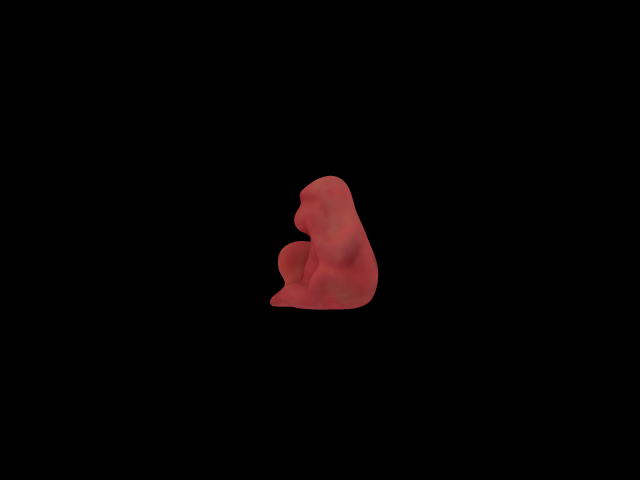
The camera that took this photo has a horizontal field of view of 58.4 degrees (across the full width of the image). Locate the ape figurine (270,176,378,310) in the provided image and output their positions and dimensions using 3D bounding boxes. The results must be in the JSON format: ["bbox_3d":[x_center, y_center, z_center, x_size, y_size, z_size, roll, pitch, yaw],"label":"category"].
[{"bbox_3d":[0.004,0.001,0.400,0.076,0.092,0.077,0,0,-9],"label":"ape figurine"}]
